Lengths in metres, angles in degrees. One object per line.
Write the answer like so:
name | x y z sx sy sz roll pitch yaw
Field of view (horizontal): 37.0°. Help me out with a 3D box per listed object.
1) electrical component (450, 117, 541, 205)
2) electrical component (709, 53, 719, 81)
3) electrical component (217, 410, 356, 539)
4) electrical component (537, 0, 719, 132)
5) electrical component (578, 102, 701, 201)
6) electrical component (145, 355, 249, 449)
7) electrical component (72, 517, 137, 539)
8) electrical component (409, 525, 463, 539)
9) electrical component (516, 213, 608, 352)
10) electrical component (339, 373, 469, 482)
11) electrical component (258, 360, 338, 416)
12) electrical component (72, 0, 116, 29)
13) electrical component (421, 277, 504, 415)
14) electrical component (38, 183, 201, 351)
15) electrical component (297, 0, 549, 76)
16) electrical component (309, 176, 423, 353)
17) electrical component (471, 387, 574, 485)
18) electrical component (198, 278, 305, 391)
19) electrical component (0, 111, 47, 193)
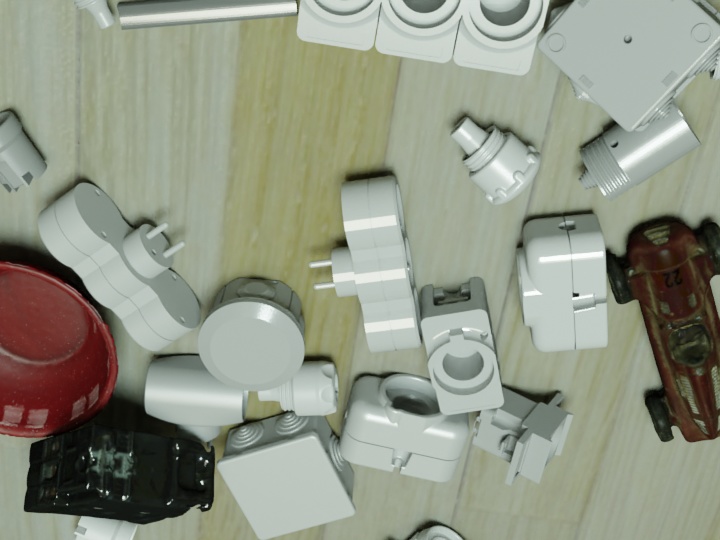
electrical component | 0.091 -0.079 0.746 0.062 0.048 0.048 41 114 -11
electrical component | 0.244 -0.140 0.702 0.062 0.048 0.048 5 120 8
electrical component | -0.058 0.166 0.889 0.100 0.048 0.099 -18 117 13
electrical component | 0.173 -0.146 0.681 0.099 0.048 0.099 45 115 8
electrical component | 0.187 -0.081 0.739 0.081 0.043 0.043 -34 112 20
electrical component | -0.130 0.112 0.865 0.077 0.043 0.079 5 120 0
electrical component | -0.224 0.231 0.942 0.046 0.040 0.040 22 119 -2
electrical component | 0.061 0.258 0.931 0.078 0.058 0.057 32 119 -14
electrical component | 0.147 0.010 0.787 0.059 0.053 0.095 -5 119 6
electrical component | 0.036 0.123 0.856 0.095 0.053 0.059 13 119 -4
electrical component | -0.049 0.094 0.851 0.062 0.043 0.043 -2 119 5
electrical component | -0.180 -0.187 0.704 0.035 0.035 0.061 -19 119 13
electrical component | 0.078 0.061 0.818 0.050 0.055 0.089 -10 119 8
electrical component | -0.163 -0.009 0.793 0.074 0.052 0.138 -31 113 19
electrical component | 0.041 -0.183 0.678 0.150 0.061 0.089 9 120 -2
electrical component | 0.000 0.000 0.790 0.074 0.052 0.138 -7 119 7
electrical component | 0.126 0.126 0.843 0.064 0.081 0.042 23 122 23
electrical component | -0.081 0.048 0.822 0.080 0.051 0.080 1 119 2
electrical component | -0.251 -0.083 0.765 0.040 0.040 0.046 -23 122 15
